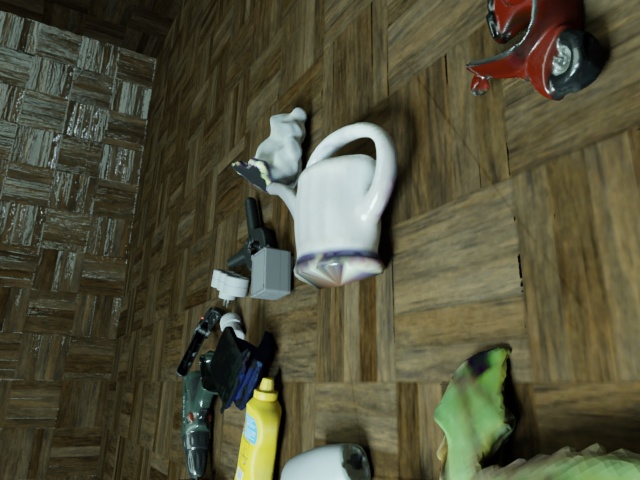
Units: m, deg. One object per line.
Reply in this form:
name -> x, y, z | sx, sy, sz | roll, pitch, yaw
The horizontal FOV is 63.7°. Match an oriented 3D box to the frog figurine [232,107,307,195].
frog figurine -> -0.070, -0.168, 0.980 | 0.162, 0.122, 0.136 | -49, 10, -21

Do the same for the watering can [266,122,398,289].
watering can -> 0.002, -0.038, 0.761 | 0.344, 0.104, 0.227 | -21, 63, 57

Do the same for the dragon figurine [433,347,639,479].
dragon figurine -> 0.157, 0.190, 0.415 | 0.404, 0.121, 0.248 | -54, 28, 23
